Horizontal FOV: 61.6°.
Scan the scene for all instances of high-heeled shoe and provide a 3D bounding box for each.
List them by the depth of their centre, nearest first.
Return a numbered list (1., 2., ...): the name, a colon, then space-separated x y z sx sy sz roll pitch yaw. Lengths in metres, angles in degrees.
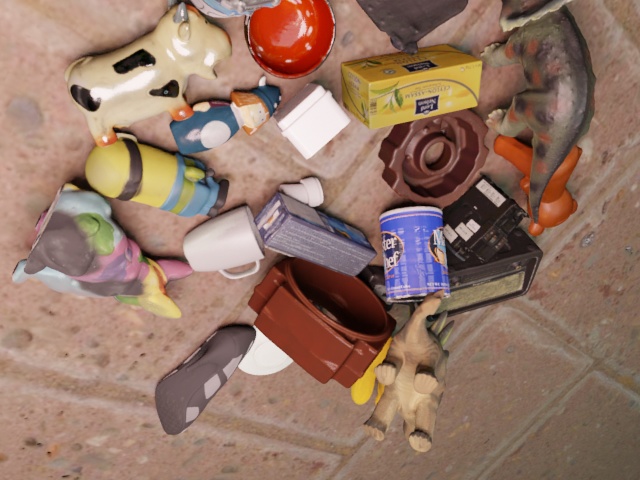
1. high-heeled shoe: -0.198 0.242 0.938 0.145 0.086 0.248 -25 155 -46

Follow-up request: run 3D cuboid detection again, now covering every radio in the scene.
1. radio: 0.295 0.063 1.005 0.230 0.073 0.131 -13 136 -17

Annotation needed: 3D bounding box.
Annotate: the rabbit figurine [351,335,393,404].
1. rabbit figurine: 0.129 0.250 1.056 0.162 0.122 0.173 -26 120 8

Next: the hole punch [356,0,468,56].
1. hole punch: 0.113 -0.327 0.686 0.116 0.092 0.142 -26 138 33

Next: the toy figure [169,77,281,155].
1. toy figure: -0.117 -0.159 0.703 0.154 0.058 0.064 -24 166 -9

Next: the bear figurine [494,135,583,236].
1. bear figurine: 0.389 -0.108 0.940 0.120 0.132 0.195 -33 146 0

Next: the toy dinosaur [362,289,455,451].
1. toy dinosaur: 0.153 0.229 0.856 0.198 0.105 0.470 -54 156 -42

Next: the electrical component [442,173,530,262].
1. electrical component: 0.269 -0.032 0.917 0.058 0.115 0.134 32 110 -33

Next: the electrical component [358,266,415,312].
1. electrical component: 0.120 0.087 0.971 0.119 0.048 0.074 7 118 -28

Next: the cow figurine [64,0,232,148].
1. cow figurine: -0.196 -0.201 0.625 0.195 0.086 0.127 -22 134 -8

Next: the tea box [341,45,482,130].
1. tea box: 0.124 -0.215 0.745 0.170 0.098 0.068 -15 126 -16

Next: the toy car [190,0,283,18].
1. toy car: -0.108 -0.299 0.579 0.109 0.103 0.161 -29 87 -30

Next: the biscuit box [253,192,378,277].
1. biscuit box: -0.002 -0.002 0.808 0.202 0.059 0.063 23 117 -44

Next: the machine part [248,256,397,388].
1. machine part: 0.009 0.109 0.818 0.087 0.201 0.201 -54 170 21

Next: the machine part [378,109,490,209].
1. machine part: 0.178 -0.137 0.846 0.179 0.056 0.179 -11 123 -17

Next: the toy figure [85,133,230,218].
1. toy figure: -0.206 -0.078 0.694 0.180 0.089 0.082 22 102 -31

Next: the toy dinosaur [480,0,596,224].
1. toy dinosaur: 0.312 -0.215 0.733 0.131 0.192 0.404 -17 97 1

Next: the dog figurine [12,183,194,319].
1. dog figurine: -0.261 0.029 0.704 0.219 0.108 0.191 25 147 -32

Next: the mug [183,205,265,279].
1. mug: -0.140 0.012 0.793 0.107 0.081 0.109 -16 130 0
